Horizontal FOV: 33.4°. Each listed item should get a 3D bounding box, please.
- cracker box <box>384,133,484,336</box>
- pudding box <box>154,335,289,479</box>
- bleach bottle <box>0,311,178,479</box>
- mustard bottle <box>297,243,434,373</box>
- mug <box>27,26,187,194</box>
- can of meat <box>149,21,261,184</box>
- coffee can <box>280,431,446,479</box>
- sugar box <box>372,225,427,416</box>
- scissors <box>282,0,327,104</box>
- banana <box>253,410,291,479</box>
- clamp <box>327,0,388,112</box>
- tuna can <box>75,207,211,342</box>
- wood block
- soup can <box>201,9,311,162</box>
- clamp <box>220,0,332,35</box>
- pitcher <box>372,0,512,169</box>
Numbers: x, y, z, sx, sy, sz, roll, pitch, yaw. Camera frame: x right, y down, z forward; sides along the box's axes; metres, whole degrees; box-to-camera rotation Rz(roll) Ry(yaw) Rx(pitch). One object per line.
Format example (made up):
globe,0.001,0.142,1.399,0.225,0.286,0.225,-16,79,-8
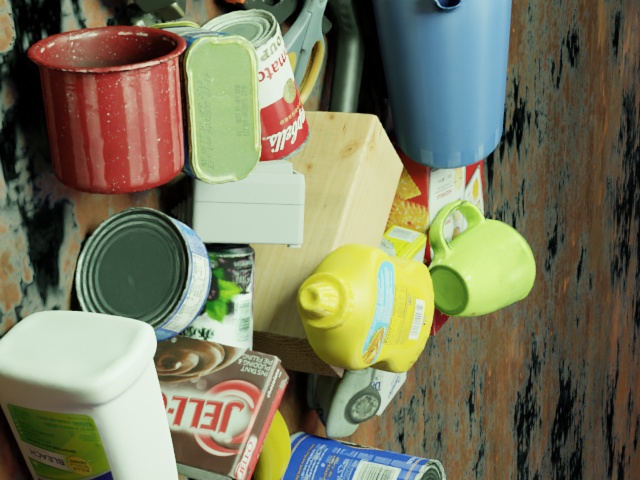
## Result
cracker box,0.124,-0.027,1.193,0.164,0.072,0.214,-40,132,-52
pudding box,-0.089,0.117,0.743,0.039,0.114,0.090,65,40,-52
bleach bottle,-0.129,0.165,0.684,0.068,0.103,0.251,-53,140,-48
mustard bottle,0.032,0.053,0.828,0.191,0.058,0.096,18,85,-65
mug,-0.127,-0.084,0.661,0.117,0.093,0.081,-110,-162,-62
can of meat,-0.082,-0.093,0.720,0.057,0.084,0.102,-11,110,-28
coffee can,0.034,0.242,0.993,0.102,0.140,0.103,-25,118,-60
sugar box,0.068,0.082,1.104,0.093,0.048,0.176,-39,142,-61
scissors,-0.014,-0.184,0.858,0.096,0.016,0.202,-40,154,-40
banana,-0.062,0.159,0.895,0.069,0.037,0.197,-66,149,-32
clamp,0.031,-0.196,0.995,0.164,0.036,0.210,-59,146,-51
tuna can,-0.115,0.024,0.699,0.033,0.086,0.086,28,71,-64
wood block,-0.007,0.001,0.910,0.090,0.090,0.206,52,50,-56
soup can,-0.052,-0.116,0.815,0.068,0.069,0.102,-59,145,-40
clamp,-0.027,-0.224,0.867,0.171,0.039,0.120,-26,123,-62
pitcher,0.116,-0.194,1.002,0.149,0.145,0.243,-42,145,-26
